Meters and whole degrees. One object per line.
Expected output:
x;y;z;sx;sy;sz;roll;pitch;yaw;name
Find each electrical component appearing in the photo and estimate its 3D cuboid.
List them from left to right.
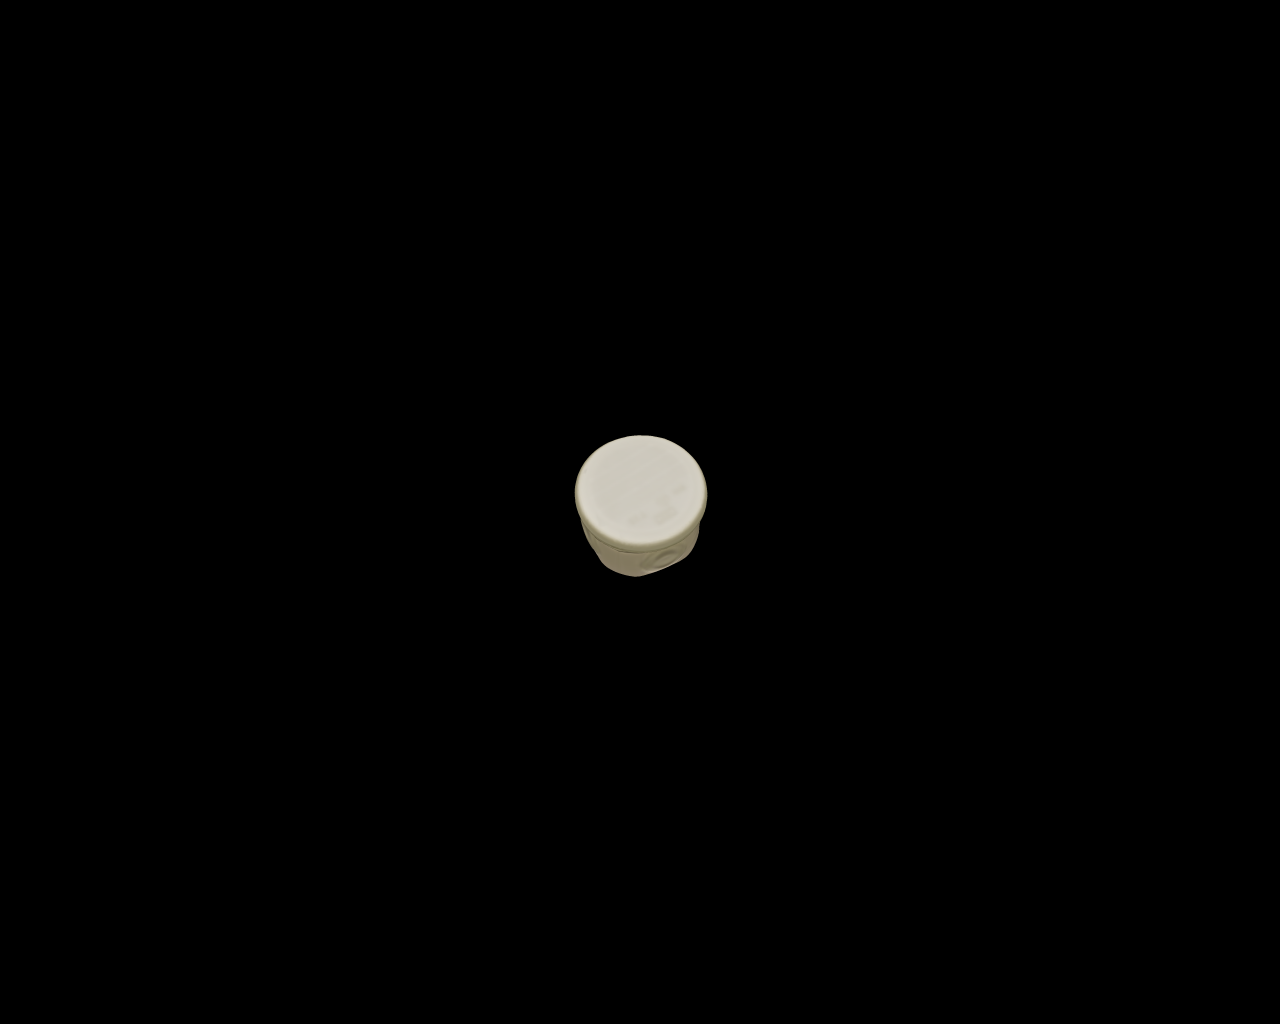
0.001;-0.003;0.650;0.080;0.080;0.051;0;-30;0;electrical component
